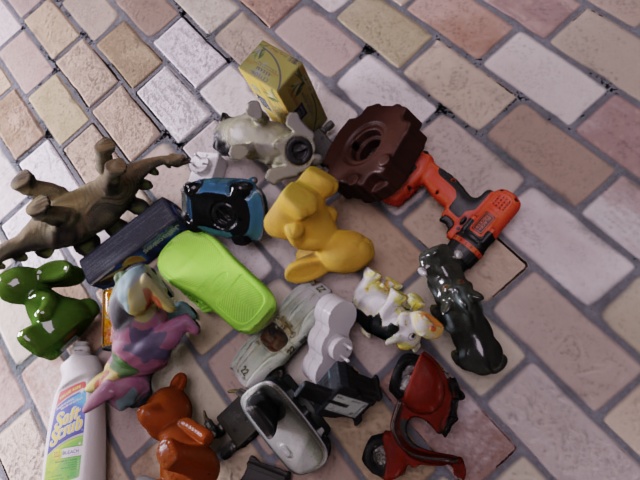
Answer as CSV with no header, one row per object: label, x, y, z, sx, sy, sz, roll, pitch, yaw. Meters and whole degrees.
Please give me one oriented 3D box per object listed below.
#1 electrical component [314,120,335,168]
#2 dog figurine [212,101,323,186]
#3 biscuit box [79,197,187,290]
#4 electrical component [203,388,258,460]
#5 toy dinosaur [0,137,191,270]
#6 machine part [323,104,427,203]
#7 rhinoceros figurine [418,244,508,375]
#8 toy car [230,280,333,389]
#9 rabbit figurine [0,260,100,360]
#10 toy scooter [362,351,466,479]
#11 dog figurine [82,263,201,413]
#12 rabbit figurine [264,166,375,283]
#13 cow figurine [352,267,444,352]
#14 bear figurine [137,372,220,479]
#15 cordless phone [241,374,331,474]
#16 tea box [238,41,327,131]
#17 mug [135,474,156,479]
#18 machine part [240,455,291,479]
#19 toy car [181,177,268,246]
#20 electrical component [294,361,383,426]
electrical component,0.001,-0.166,0.960,0.094,0.021,0.063,-42,78,1
dog figurine,-0.097,-0.171,0.957,0.172,0.191,0.121,32,89,-20
biscuit box,-0.337,0.010,0.987,0.203,0.059,0.063,-37,64,2
electrical component,-0.132,0.278,0.834,0.102,0.045,0.078,-38,63,1
toy dinosaur,-0.443,-0.041,0.956,0.472,0.198,0.105,-24,59,-1
machine part,0.085,-0.145,0.879,0.179,0.056,0.179,-27,44,29
rhinoceros figurine,0.193,0.098,0.749,0.073,0.112,0.190,-24,87,8
toy car,-0.056,0.148,0.844,0.201,0.056,0.074,-48,51,-3
rabbit figurine,-0.489,0.103,0.944,0.170,0.121,0.159,42,76,2
toy scooter,0.148,0.254,0.741,0.135,0.075,0.184,18,80,22
dog figurine,-0.309,0.167,0.860,0.219,0.191,0.109,-43,25,-9
rabbit figurine,-0.002,-0.003,0.837,0.173,0.122,0.162,34,117,-1
cow figurine,0.103,0.114,0.777,0.098,0.068,0.167,-60,30,8
bear figurine,-0.229,0.288,0.796,0.120,0.131,0.196,-51,49,8
cordless phone,-0.046,0.257,0.726,0.089,0.184,0.146,-38,84,-7
tea box,-0.059,-0.252,0.936,0.098,0.169,0.068,36,84,26
mug,-0.234,0.403,0.792,0.107,0.109,0.081,12,75,8
machine part,-0.094,0.396,0.784,0.084,0.039,0.139,16,75,16
toy car,-0.155,-0.059,0.933,0.162,0.103,0.109,8,110,17
electrical component,0.020,0.214,0.761,0.074,0.119,0.048,-59,21,28
